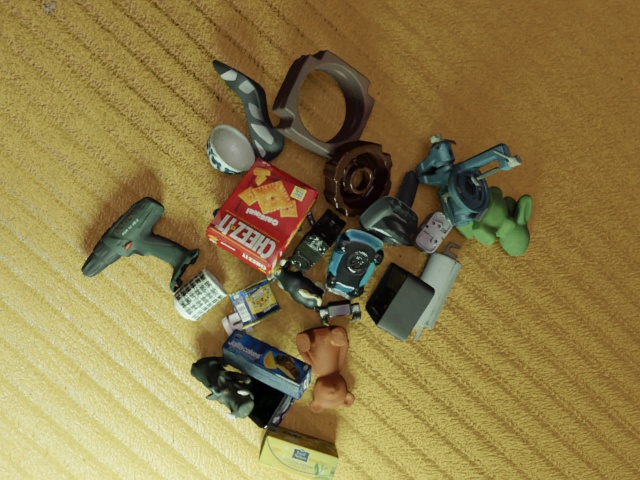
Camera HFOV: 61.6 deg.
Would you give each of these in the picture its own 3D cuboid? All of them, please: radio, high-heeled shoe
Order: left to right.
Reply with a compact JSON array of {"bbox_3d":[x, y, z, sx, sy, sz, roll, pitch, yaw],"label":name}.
[{"bbox_3d":[-0.176,-0.294,1.244,0.249,0.086,0.145,37,102,5],"label":"high-heeled shoe"},{"bbox_3d":[0.168,0.130,1.175,0.073,0.229,0.131,32,92,-2],"label":"radio"}]

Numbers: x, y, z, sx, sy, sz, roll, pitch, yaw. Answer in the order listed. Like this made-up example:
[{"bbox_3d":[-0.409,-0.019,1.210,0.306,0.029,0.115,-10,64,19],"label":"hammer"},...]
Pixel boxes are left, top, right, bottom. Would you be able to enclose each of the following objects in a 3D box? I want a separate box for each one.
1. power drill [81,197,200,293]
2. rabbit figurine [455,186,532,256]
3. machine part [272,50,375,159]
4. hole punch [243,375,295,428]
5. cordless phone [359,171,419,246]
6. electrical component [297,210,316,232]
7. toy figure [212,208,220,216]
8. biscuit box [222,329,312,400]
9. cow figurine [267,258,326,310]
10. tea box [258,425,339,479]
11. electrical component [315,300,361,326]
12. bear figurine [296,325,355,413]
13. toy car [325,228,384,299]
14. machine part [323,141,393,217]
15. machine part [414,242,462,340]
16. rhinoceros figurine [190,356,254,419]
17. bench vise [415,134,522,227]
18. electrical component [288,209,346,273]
[{"bbox_3d":[-0.396,0.034,1.220,0.207,0.086,0.232,33,84,5],"label":"power drill"},{"bbox_3d":[0.429,-0.038,1.269,0.170,0.121,0.159,35,79,-20],"label":"rabbit figurine"},{"bbox_3d":[0.008,-0.302,1.210,0.201,0.087,0.201,26,83,-29],"label":"machine part"},{"bbox_3d":[-0.120,0.357,1.229,0.116,0.092,0.142,31,90,29],"label":"hole punch"},{"bbox_3d":[0.176,-0.087,1.231,0.146,0.089,0.184,29,75,-44],"label":"cordless phone"},{"bbox_3d":[-0.051,-0.069,1.266,0.063,0.021,0.094,-24,89,-4],"label":"electrical component"},{"bbox_3d":[-0.180,-0.022,1.239,0.154,0.064,0.057,30,124,2],"label":"toy figure"},{"bbox_3d":[-0.118,0.270,1.178,0.203,0.062,0.059,22,47,18],"label":"biscuit box"},{"bbox_3d":[-0.065,0.094,1.225,0.167,0.098,0.068,37,93,-2],"label":"cow figurine"},{"bbox_3d":[-0.049,0.483,1.216,0.170,0.098,0.068,20,87,-1],"label":"tea box"},{"bbox_3d":[0.043,0.167,1.238,0.102,0.078,0.045,-8,91,-4],"label":"electrical component"},{"bbox_3d":[0.014,0.294,1.212,0.120,0.132,0.195,-7,83,1],"label":"bear figurine"},{"bbox_3d":[0.076,0.049,1.231,0.109,0.103,0.161,21,102,-4],"label":"toy car"},{"bbox_3d":[0.085,-0.140,1.216,0.179,0.056,0.179,-16,120,-30],"label":"machine part"},{"bbox_3d":[0.262,0.116,1.255,0.079,0.079,0.243,25,88,-3],"label":"machine part"},{"bbox_3d":[-0.208,0.317,1.175,0.191,0.112,0.073,30,84,38],"label":"rhinoceros figurine"},{"bbox_3d":[0.329,-0.154,1.183,0.129,0.241,0.223,5,72,-35],"label":"bench vise"},{"bbox_3d":[-0.002,-0.004,1.213,0.058,0.134,0.115,41,129,-5],"label":"electrical component"}]
